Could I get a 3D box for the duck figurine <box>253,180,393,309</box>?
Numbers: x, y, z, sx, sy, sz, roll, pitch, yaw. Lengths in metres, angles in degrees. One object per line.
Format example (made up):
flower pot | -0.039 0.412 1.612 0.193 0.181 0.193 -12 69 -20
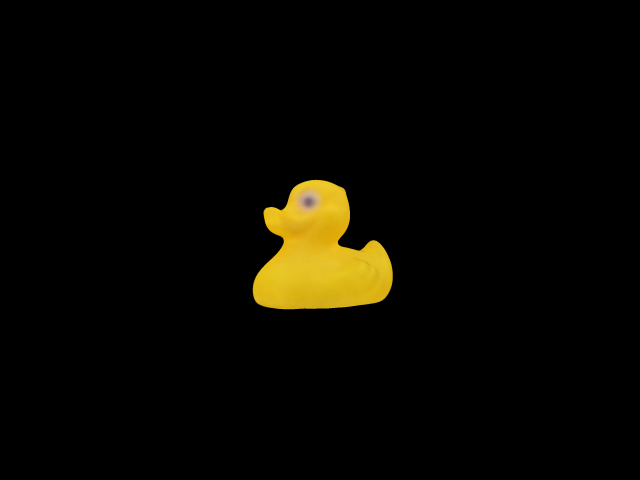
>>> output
duck figurine | 0.004 0.001 0.400 0.105 0.086 0.077 0 0 -31
